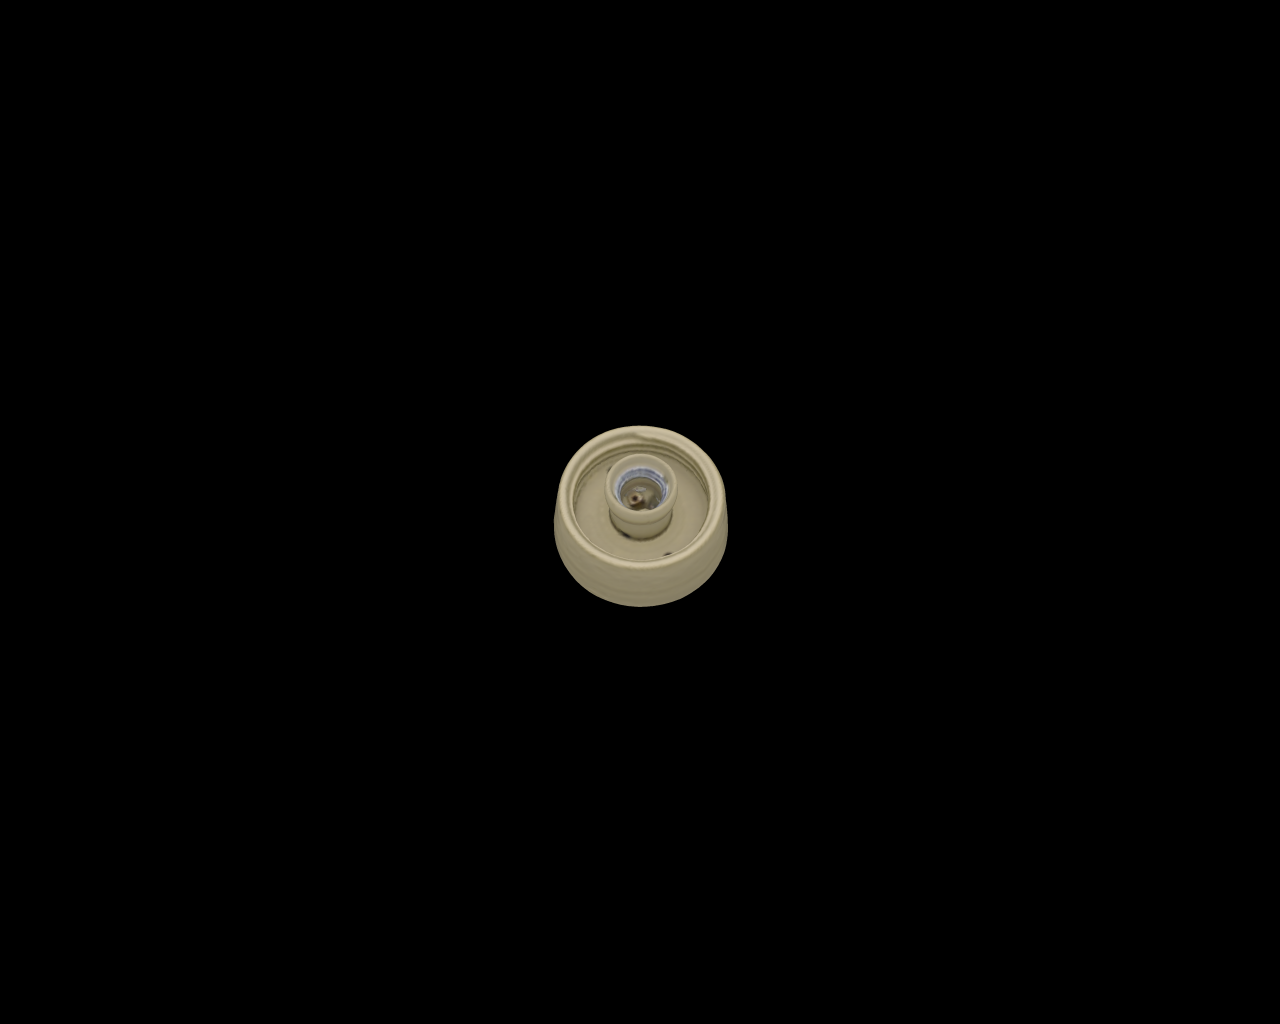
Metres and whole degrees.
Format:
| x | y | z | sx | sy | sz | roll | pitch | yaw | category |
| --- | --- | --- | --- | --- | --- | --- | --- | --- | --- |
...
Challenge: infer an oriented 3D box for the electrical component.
| x | y | z | sx | sy | sz | roll | pitch | yaw | category |
| --- | --- | --- | --- | --- | --- | --- | --- | --- | --- |
| 0.001 | -0.003 | 0.650 | 0.108 | 0.108 | 0.060 | 0 | -28 | 0 | electrical component |
